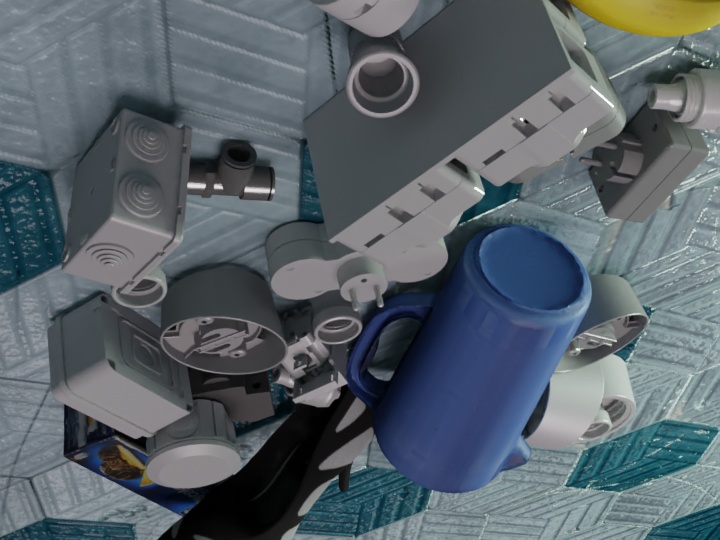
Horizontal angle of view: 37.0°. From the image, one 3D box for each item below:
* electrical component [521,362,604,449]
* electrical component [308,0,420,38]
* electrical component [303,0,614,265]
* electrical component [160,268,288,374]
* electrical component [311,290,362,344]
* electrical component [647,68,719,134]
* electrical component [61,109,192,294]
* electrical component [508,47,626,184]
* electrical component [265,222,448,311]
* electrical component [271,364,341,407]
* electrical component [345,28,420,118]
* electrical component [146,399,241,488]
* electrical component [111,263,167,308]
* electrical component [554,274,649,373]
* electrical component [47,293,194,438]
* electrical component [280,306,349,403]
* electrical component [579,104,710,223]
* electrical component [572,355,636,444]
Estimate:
[{"bbox_3d":[0.180,0.121,1.032,0.064,0.099,0.099,12,138,-21],"label":"electrical component"},{"bbox_3d":[0.003,-0.166,0.617,0.055,0.055,0.047,-35,143,28],"label":"electrical component"},{"bbox_3d":[0.058,-0.096,0.685,0.186,0.105,0.060,-34,140,27],"label":"electrical component"},{"bbox_3d":[-0.111,0.046,0.863,0.099,0.064,0.099,-9,144,-6],"label":"electrical component"},{"bbox_3d":[-0.022,0.032,0.887,0.040,0.046,0.040,-8,144,-6],"label":"electrical component"},{"bbox_3d":[0.236,-0.121,0.761,0.062,0.048,0.048,2,143,-9],"label":"electrical component"},{"bbox_3d":[-0.152,-0.045,0.696,0.048,0.099,0.100,18,146,-30],"label":"electrical component"},{"bbox_3d":[0.124,-0.106,0.727,0.095,0.053,0.059,-27,156,19],"label":"electrical component"},{"bbox_3d":[0.000,0.000,0.827,0.138,0.073,0.052,-9,144,-5],"label":"electrical component"},{"bbox_3d":[-0.050,0.099,0.974,0.062,0.043,0.043,17,135,-33],"label":"electrical component"},{"bbox_3d":[0.011,-0.128,0.661,0.044,0.065,0.044,-2,126,-3],"label":"electrical component"},{"bbox_3d":[-0.145,0.152,0.929,0.080,0.051,0.080,-8,144,-6],"label":"electrical component"},{"bbox_3d":[-0.165,-0.001,0.797,0.040,0.046,0.040,-8,144,-6],"label":"electrical component"},{"bbox_3d":[0.209,0.051,0.970,0.099,0.064,0.099,-9,144,-6],"label":"electrical component"},{"bbox_3d":[-0.195,0.081,0.874,0.057,0.078,0.113,-29,142,16],"label":"electrical component"},{"bbox_3d":[-0.043,0.069,0.914,0.042,0.081,0.063,-25,121,16],"label":"electrical component"},{"bbox_3d":[0.199,-0.082,0.798,0.076,0.047,0.083,7,140,-26],"label":"electrical component"},{"bbox_3d":[0.229,0.139,1.100,0.108,0.060,0.108,-8,144,-6],"label":"electrical component"}]
